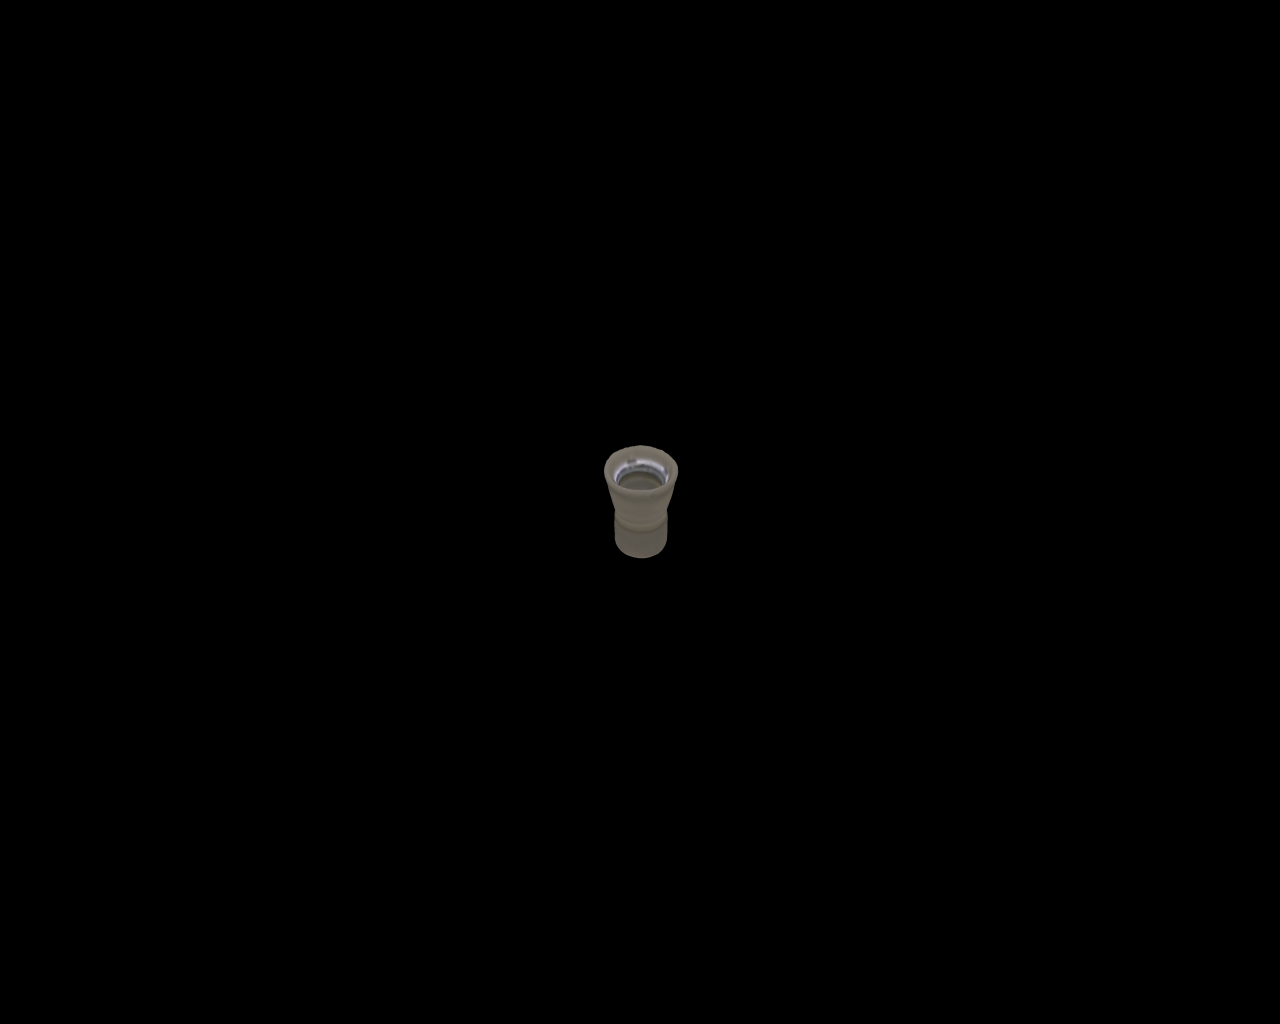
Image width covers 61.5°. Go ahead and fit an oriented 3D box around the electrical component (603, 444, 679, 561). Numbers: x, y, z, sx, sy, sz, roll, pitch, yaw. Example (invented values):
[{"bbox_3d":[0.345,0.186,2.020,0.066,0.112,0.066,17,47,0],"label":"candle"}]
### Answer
[{"bbox_3d":[0.001,-0.003,0.650,0.044,0.065,0.044,0,44,0],"label":"electrical component"}]
